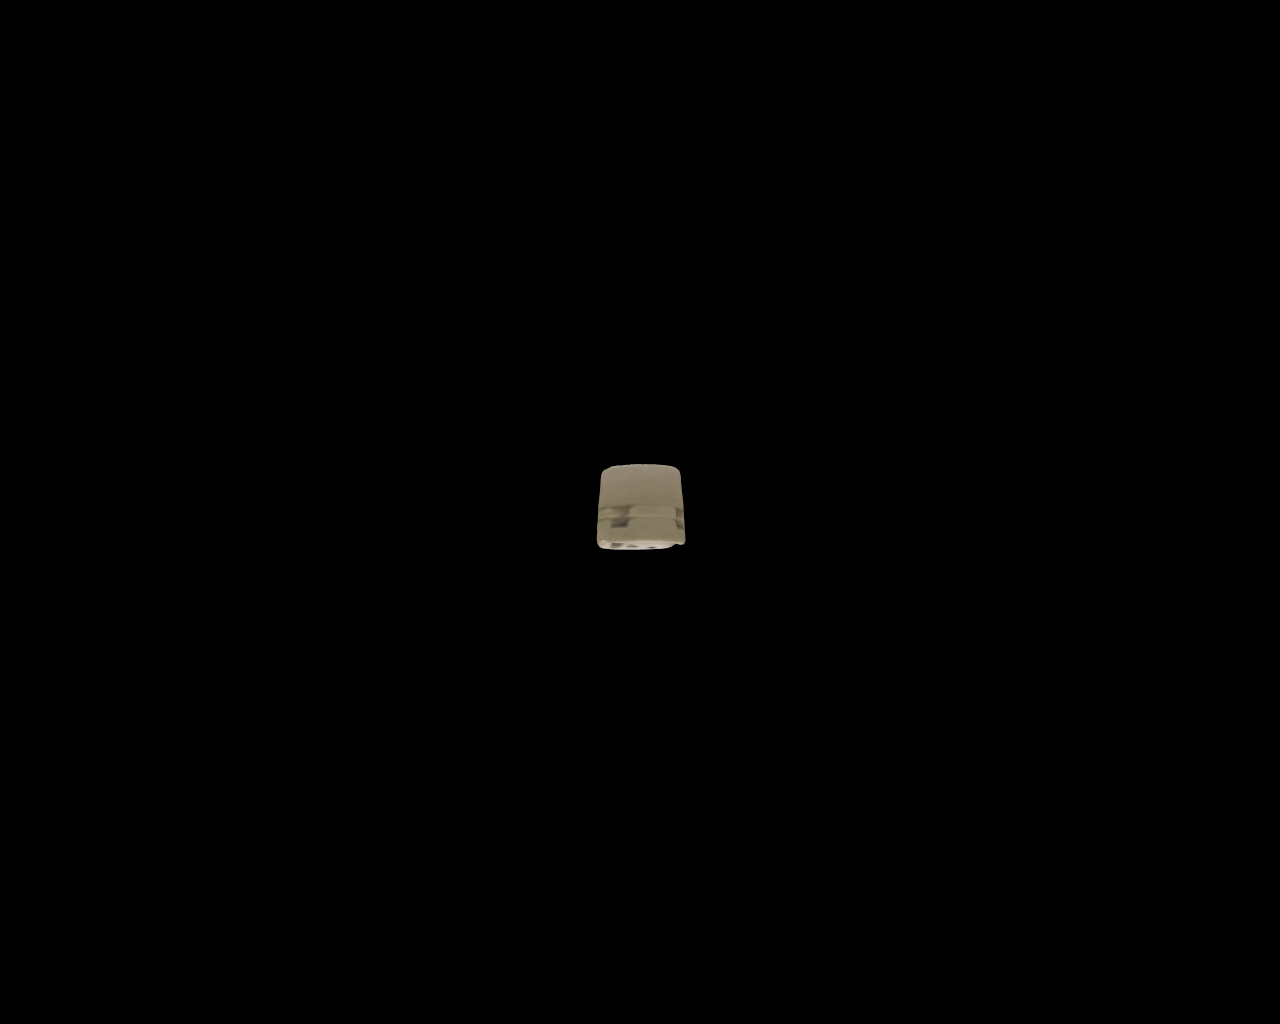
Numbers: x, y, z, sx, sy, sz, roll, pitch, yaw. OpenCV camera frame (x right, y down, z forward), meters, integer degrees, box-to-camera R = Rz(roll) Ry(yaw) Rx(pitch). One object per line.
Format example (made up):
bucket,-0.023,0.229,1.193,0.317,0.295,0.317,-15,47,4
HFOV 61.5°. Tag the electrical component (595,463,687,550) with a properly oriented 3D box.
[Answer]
electrical component,0.001,-0.003,0.650,0.055,0.047,0.055,0,-7,0
